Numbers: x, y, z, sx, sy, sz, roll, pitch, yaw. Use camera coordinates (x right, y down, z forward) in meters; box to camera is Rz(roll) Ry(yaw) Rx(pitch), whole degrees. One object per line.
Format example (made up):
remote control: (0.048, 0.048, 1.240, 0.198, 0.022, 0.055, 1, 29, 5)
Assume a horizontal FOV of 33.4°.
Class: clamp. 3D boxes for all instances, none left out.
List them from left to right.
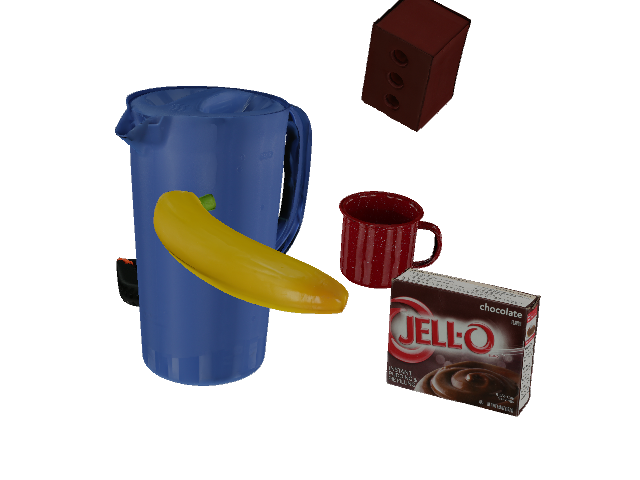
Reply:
clamp: (-0.146, 0.054, 1.086, 0.210, 0.036, 0.164, 11, 21, 35)

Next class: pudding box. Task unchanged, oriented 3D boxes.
pudding box: (0.109, 0.076, 0.824, 0.114, 0.090, 0.039, 10, 22, 24)

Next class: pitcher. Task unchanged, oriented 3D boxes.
pitcher: (-0.088, -0.008, 0.910, 0.149, 0.243, 0.145, 4, 19, 2)

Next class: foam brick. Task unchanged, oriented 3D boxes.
foam brick: (0.067, -0.128, 0.767, 0.053, 0.051, 0.078, 32, -33, 18)

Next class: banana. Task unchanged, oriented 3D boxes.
banana: (-0.060, 0.002, 0.682, 0.069, 0.037, 0.198, -14, 28, -27)

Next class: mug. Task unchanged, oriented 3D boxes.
mug: (0.076, 0.002, 1.184, 0.117, 0.081, 0.093, 5, 26, 2)
